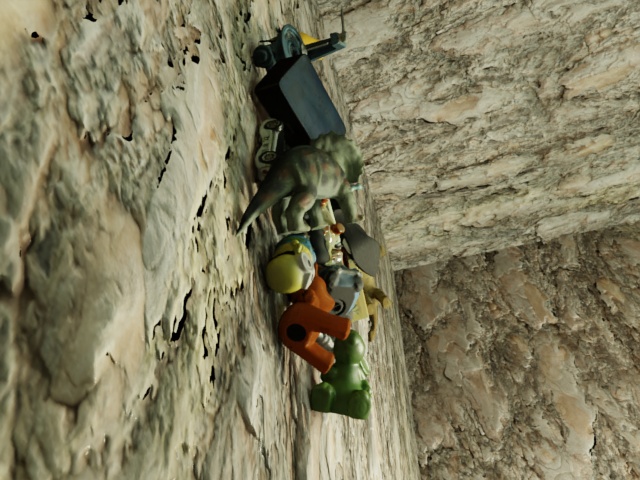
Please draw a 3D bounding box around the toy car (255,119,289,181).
[{"bbox_3d":[-0.097,-0.170,1.075,0.202,0.056,0.073,-89,169,-47],"label":"toy car"}]

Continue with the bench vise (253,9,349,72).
[{"bbox_3d":[-0.035,-0.434,1.251,0.223,0.241,0.128,-8,89,-63],"label":"bench vise"}]

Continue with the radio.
[{"bbox_3d":[-0.034,-0.280,1.178,0.229,0.073,0.131,56,49,-38],"label":"radio"}]

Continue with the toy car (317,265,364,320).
[{"bbox_3d":[0.022,0.108,1.158,0.103,0.109,0.161,-115,-141,-53],"label":"toy car"}]

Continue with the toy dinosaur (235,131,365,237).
[{"bbox_3d":[-0.026,-0.110,0.999,0.404,0.131,0.192,-10,88,-61],"label":"toy dinosaur"}]

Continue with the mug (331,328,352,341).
[{"bbox_3d":[0.032,0.194,1.255,0.109,0.081,0.107,56,15,-49],"label":"mug"}]

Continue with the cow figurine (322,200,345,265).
[{"bbox_3d":[-0.003,-0.004,1.248,0.127,0.085,0.195,-54,-130,46],"label":"cow figurine"}]

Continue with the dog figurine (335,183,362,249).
[{"bbox_3d":[0.016,-0.079,1.445,0.108,0.192,0.219,40,73,-77],"label":"dog figurine"}]

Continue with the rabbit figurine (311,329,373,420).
[{"bbox_3d":[0.064,0.272,1.117,0.159,0.121,0.170,38,60,-73],"label":"rabbit figurine"}]

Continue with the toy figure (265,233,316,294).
[{"bbox_3d":[-0.053,0.042,0.996,0.082,0.089,0.180,55,8,-18],"label":"toy figure"}]

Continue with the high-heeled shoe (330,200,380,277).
[{"bbox_3d":[0.067,-0.017,1.374,0.145,0.086,0.248,29,-35,52],"label":"high-heeled shoe"}]

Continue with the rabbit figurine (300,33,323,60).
[{"bbox_3d":[-0.048,-0.485,1.502,0.162,0.122,0.173,5,73,-74],"label":"rabbit figurine"}]

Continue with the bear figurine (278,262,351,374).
[{"bbox_3d":[-0.008,0.136,1.011,0.120,0.132,0.196,-65,178,22],"label":"bear figurine"}]

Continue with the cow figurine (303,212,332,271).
[{"bbox_3d":[-0.026,-0.010,1.142,0.068,0.098,0.167,48,31,-57],"label":"cow figurine"}]

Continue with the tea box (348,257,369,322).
[{"bbox_3d":[0.073,0.134,1.479,0.098,0.068,0.169,-167,-118,-77],"label":"tea box"}]

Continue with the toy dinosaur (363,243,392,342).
[{"bbox_3d":[0.111,0.068,1.595,0.198,0.105,0.471,167,-85,-70],"label":"toy dinosaur"}]
